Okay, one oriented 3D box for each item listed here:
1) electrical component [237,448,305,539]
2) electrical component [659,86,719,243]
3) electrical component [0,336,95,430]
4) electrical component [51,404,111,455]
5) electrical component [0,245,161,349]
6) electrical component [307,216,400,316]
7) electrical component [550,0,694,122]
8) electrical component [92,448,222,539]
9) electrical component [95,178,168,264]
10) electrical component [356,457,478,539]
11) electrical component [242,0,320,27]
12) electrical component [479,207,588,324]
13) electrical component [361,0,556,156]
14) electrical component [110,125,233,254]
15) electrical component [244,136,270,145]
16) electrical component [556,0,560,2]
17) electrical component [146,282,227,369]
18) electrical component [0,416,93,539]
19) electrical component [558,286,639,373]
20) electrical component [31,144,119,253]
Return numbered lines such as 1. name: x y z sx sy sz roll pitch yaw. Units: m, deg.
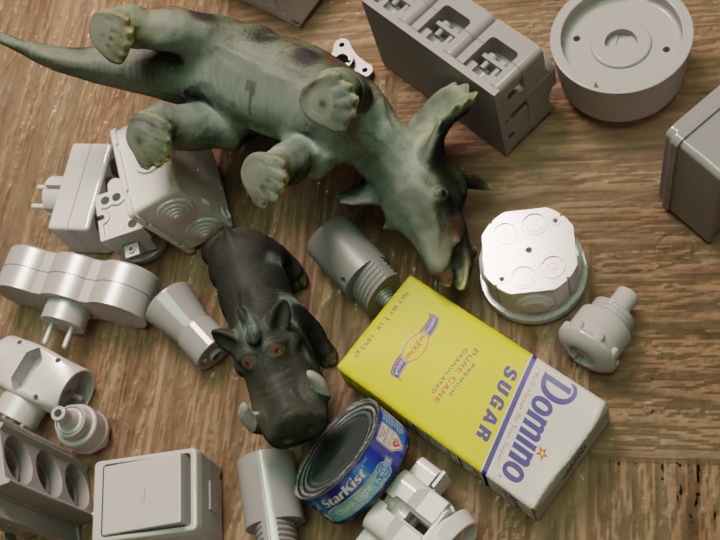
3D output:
1. electrical component: -0.062 0.173 0.770 0.043 0.043 0.081 -15 62 7
2. electrical component: 0.274 -0.089 0.772 0.109 0.108 0.056 -40 65 -6
3. electrical component: -0.264 0.101 0.855 0.077 0.043 0.079 21 72 22
4. electrical component: -0.217 0.119 0.825 0.035 0.061 0.035 -6 64 12
5. electrical component: -0.237 0.029 0.878 0.138 0.052 0.073 9 68 18
6. electrical component: 0.000 0.000 0.836 0.043 0.043 0.081 -40 62 -6
7. electrical component: 0.208 -0.168 0.854 0.108 0.060 0.108 -6 64 12
8. electrical component: -0.155 0.170 0.785 0.096 0.061 0.061 -10 63 10
9. electrical component: -0.189 -0.035 0.894 0.048 0.055 0.066 -18 62 6
10. electrical component: 0.043 0.177 0.734 0.057 0.058 0.078 34 77 29
11. electrical component: -0.088 -0.280 0.973 0.113 0.078 0.057 30 78 25
12. electrical component: 0.128 -0.004 0.801 0.080 0.051 0.080 -6 64 12
13. electrical component: 0.082 -0.176 0.873 0.062 0.089 0.150 -44 63 -8
14. electrical component: -0.152 -0.073 0.880 0.048 0.100 0.099 -27 61 15
15. electrical component: -0.092 -0.158 0.938 0.099 0.064 0.099 -3 78 15
16. electrical component: 0.200 -0.241 0.898 0.077 0.047 0.065 -34 62 -3
17. electrical component: -0.132 0.046 0.850 0.044 0.044 0.065 -43 67 -8
18. electrical component: -0.251 0.157 0.781 0.063 0.121 0.078 -21 62 7
19. electrical component: 0.176 0.039 0.773 0.048 0.048 0.062 32 70 25
20. electrical component: -0.248 -0.062 0.927 0.076 0.047 0.083 3 66 16
